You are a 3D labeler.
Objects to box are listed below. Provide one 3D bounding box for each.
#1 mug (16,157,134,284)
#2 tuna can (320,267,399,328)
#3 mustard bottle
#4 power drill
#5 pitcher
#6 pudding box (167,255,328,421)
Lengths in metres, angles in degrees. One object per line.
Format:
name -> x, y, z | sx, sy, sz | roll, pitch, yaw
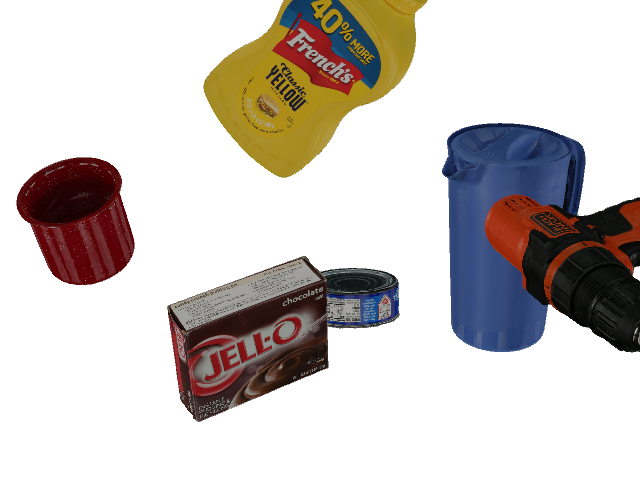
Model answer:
mug -> -0.216, -0.023, 0.965 | 0.093, 0.081, 0.117 | -9, 43, 0
tuna can -> 0.029, 0.051, 0.973 | 0.086, 0.034, 0.086 | -1, 13, 0
mustard bottle -> 0.008, -0.131, 0.735 | 0.192, 0.096, 0.058 | -39, 2, 35
power drill -> 0.230, 0.006, 0.732 | 0.187, 0.057, 0.185 | -10, 29, -17
pitcher -> 0.214, -0.004, 1.201 | 0.149, 0.243, 0.145 | 5, 27, 13
pudding box -> -0.050, 0.070, 0.769 | 0.113, 0.090, 0.039 | -22, 44, -23
